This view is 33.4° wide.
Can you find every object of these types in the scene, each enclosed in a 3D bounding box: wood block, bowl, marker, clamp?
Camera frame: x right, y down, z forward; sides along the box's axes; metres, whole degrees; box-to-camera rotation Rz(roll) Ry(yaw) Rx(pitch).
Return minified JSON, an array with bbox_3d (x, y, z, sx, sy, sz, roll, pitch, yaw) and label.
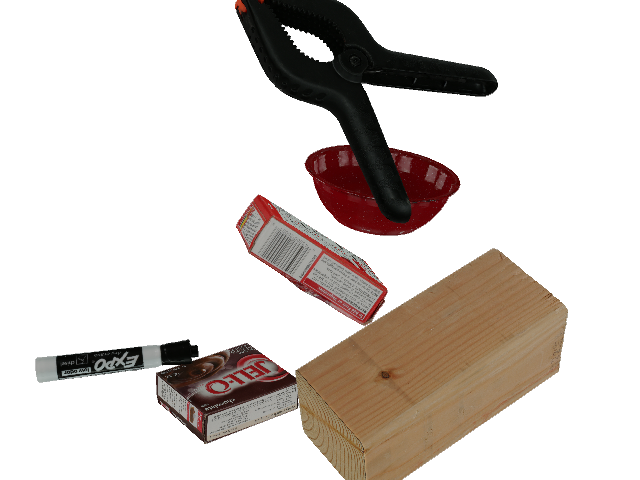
[{"bbox_3d":[0.091,0.106,0.866,0.205,0.090,0.091,-29,50,-21],"label":"wood block"},{"bbox_3d":[0.062,-0.048,1.110,0.162,0.055,0.162,6,23,-3],"label":"bowl"},{"bbox_3d":[-0.153,0.091,0.807,0.121,0.020,0.020,-6,1,-7],"label":"marker"},{"bbox_3d":[0.020,-0.117,0.804,0.210,0.164,0.036,31,-32,-5],"label":"clamp"}]

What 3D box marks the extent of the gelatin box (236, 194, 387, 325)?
[{"bbox_3d":[-0.007,0.011,0.664,0.089,0.030,0.073,33,5,-15],"label":"gelatin box"}]

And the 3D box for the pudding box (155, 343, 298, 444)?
[{"bbox_3d":[-0.090,0.147,1.041,0.113,0.039,0.090,-18,30,-35],"label":"pudding box"}]
